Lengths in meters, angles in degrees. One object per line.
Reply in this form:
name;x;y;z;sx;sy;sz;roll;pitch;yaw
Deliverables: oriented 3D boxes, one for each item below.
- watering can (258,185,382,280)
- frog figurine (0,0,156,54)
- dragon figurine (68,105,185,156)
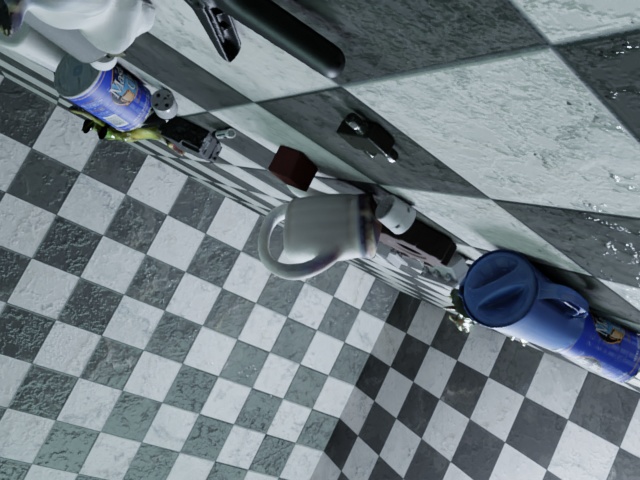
watering can;0.003;-0.049;0.971;0.224;0.101;0.356;-3;36;7
frog figurine;-0.233;-0.246;0.502;0.161;0.121;0.138;-17;17;-40
dragon figurine;-0.503;-0.302;1.422;0.414;0.122;0.241;25;3;40
